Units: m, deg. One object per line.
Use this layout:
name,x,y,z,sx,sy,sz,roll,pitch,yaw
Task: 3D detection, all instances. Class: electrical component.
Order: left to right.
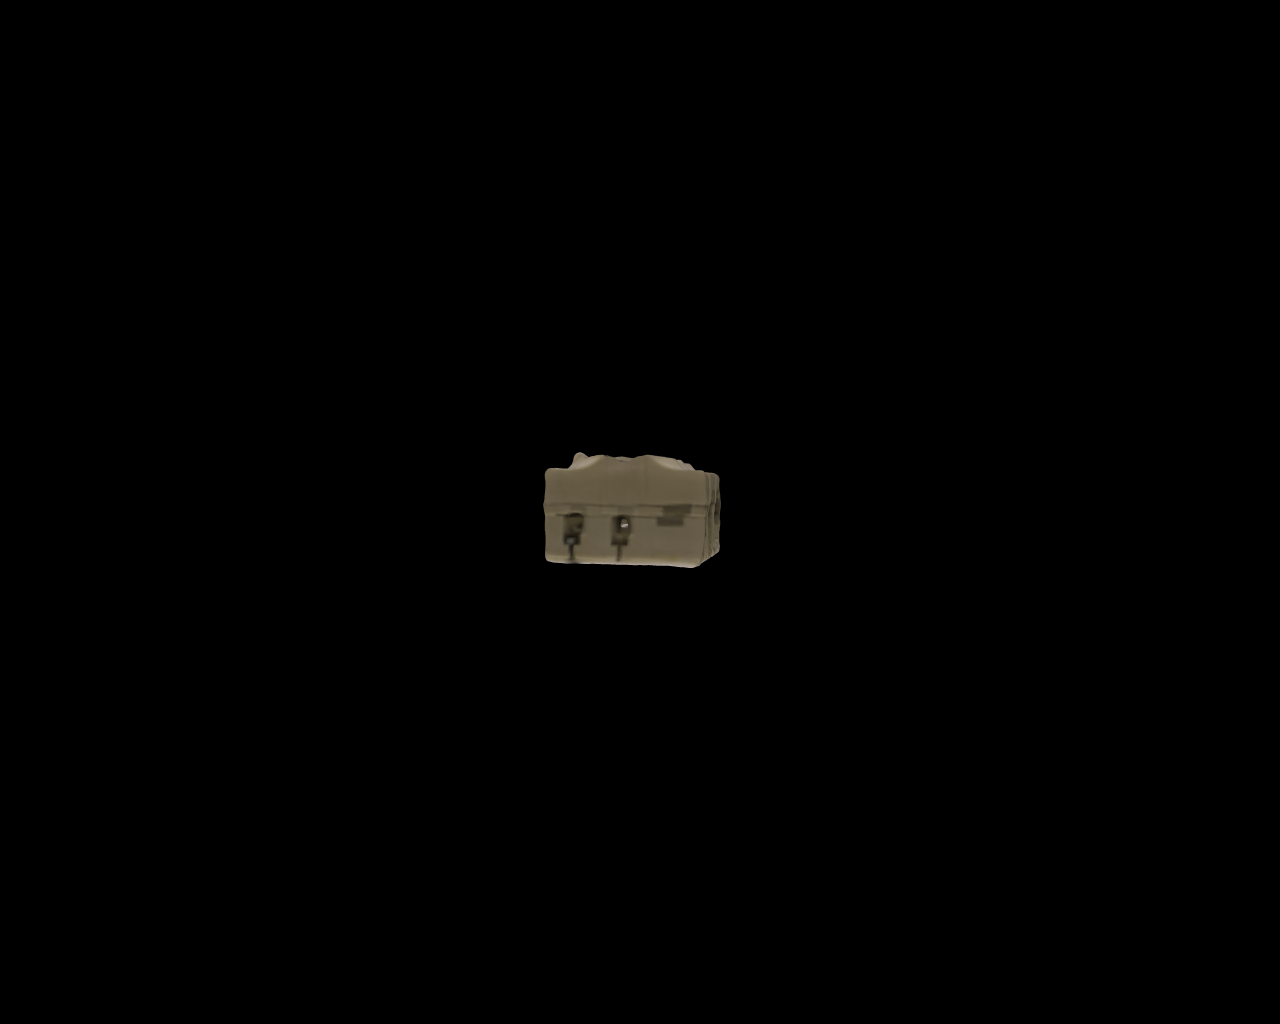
electrical component,0.001,-0.003,0.650,0.089,0.061,0.150,0,0,8
